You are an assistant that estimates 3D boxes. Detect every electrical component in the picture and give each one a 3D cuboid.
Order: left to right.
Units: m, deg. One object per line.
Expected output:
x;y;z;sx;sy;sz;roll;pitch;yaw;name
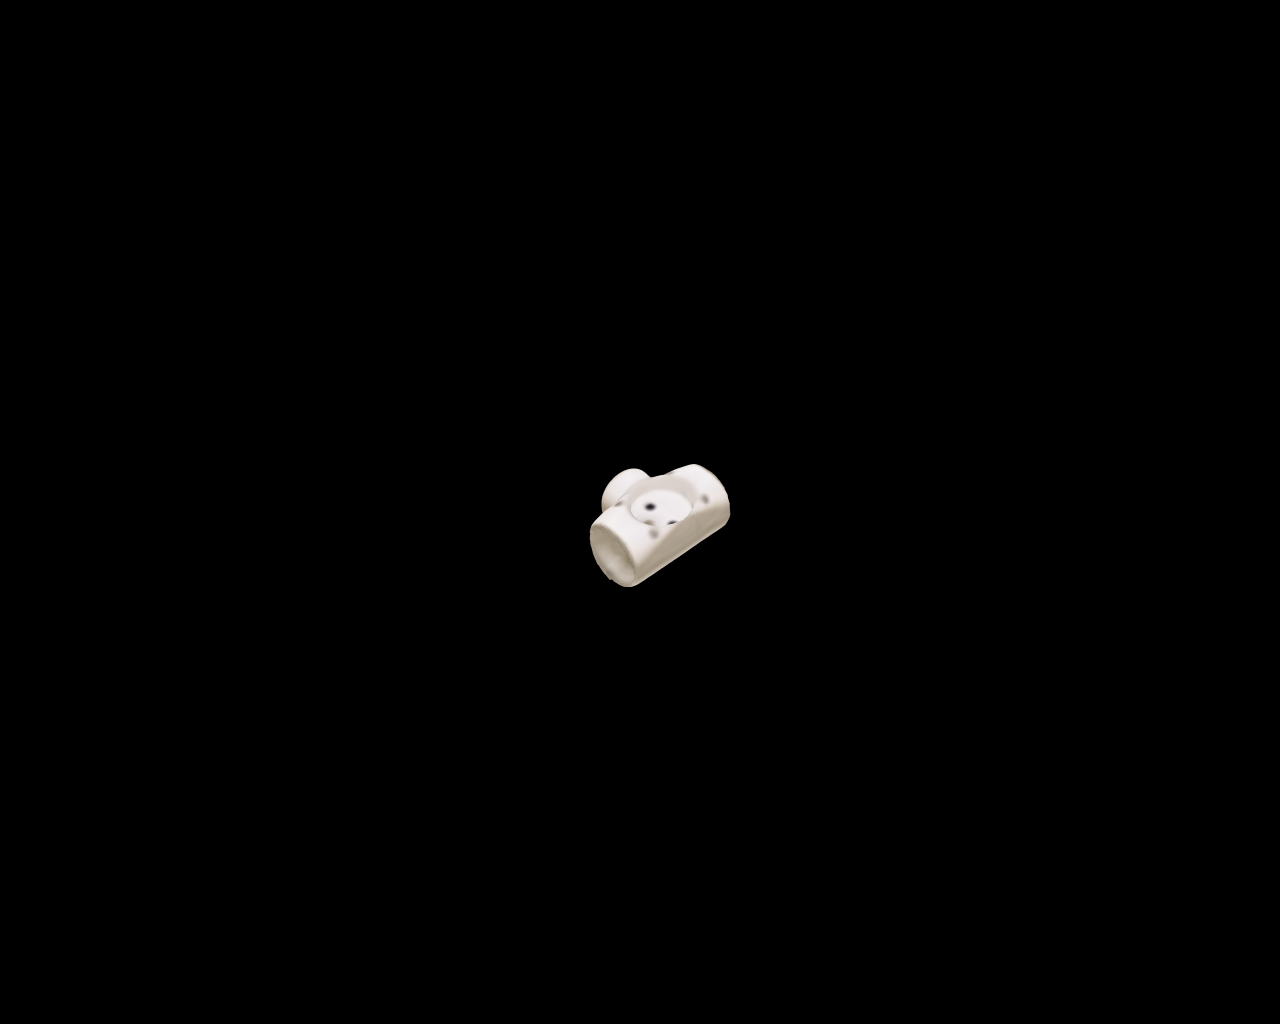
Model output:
0.001;-0.003;0.650;0.077;0.044;0.079;-32;54;-27;electrical component
